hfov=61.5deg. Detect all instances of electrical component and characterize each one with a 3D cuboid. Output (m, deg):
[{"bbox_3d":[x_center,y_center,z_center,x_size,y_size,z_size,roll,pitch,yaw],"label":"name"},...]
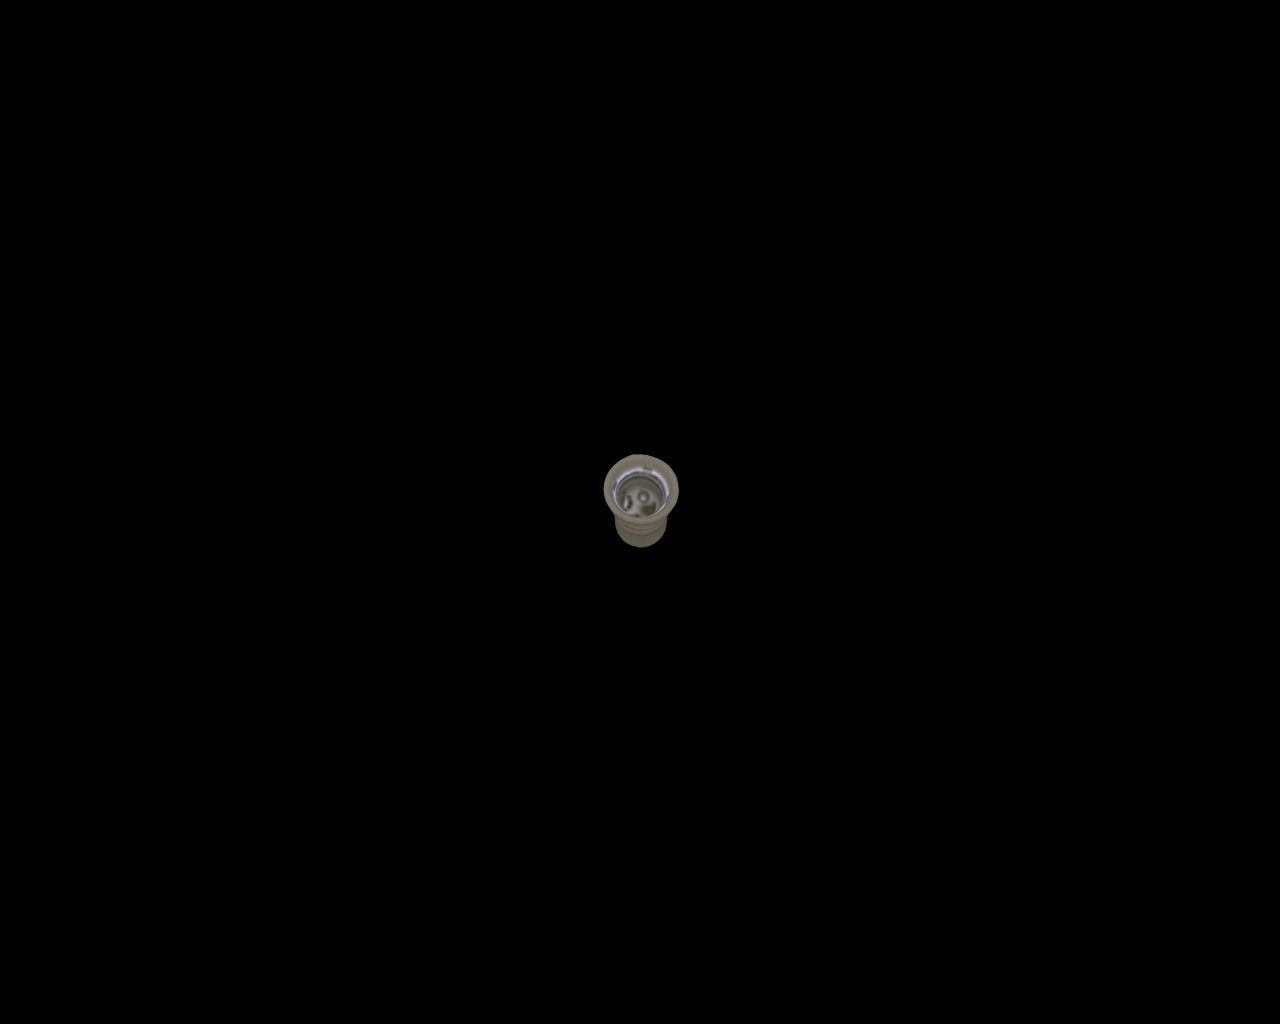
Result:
[{"bbox_3d":[0.001,-0.003,0.650,0.044,0.044,0.065,0,-21,0],"label":"electrical component"}]
